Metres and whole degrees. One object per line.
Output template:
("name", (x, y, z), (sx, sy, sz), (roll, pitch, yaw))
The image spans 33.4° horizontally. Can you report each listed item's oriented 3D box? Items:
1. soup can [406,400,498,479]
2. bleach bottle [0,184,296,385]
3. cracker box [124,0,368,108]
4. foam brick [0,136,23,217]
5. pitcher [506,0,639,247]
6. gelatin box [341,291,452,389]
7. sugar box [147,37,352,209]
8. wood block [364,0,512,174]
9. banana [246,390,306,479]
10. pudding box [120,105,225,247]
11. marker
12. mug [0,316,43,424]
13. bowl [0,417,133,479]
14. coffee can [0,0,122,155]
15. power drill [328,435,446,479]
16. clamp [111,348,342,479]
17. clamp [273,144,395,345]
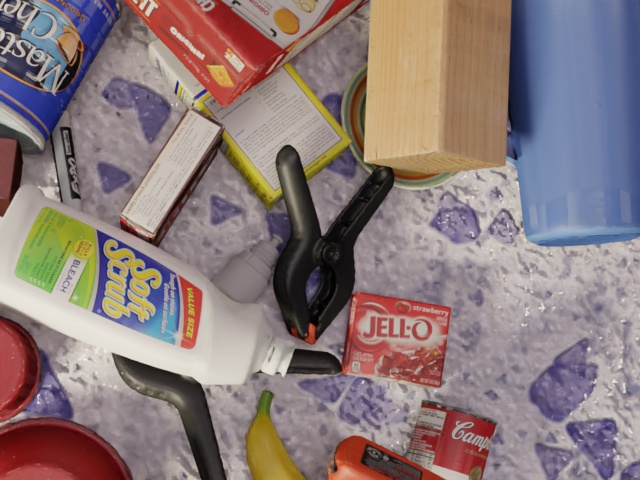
("soup can", (0.106, 0.196, 0.915), (0.068, 0.068, 0.102), (19, 78, -8))
("bleach bottle", (-0.139, 0.046, 0.859), (0.251, 0.068, 0.102), (21, 65, -1))
("cracker box", (-0.060, -0.232, 0.912), (0.164, 0.072, 0.213), (47, 51, -1))
("foam brick", (-0.274, -0.053, 0.876), (0.053, 0.078, 0.051), (7, 78, -10))
("pitcher", (0.220, -0.118, 0.964), (0.144, 0.149, 0.243), (2, 82, -44))
("gelatin box", (0.067, 0.089, 0.944), (0.089, 0.030, 0.073), (11, 79, -9))
("sugar box", (-0.063, -0.125, 0.946), (0.093, 0.048, 0.176), (-38, 86, -16))
("wood block", (0.102, -0.166, 0.916), (0.090, 0.091, 0.206), (7, 84, -42))
("banana", (0.000, 0.220, 0.906), (0.069, 0.037, 0.198), (-43, 91, -12))
("pudding box", (-0.125, -0.048, 0.898), (0.039, 0.090, 0.113), (30, 76, -4))
("marker", (-0.217, -0.051, 0.917), (0.020, 0.020, 0.121), (-8, 83, -12))
("mug", (-0.279, 0.094, 0.849), (0.117, 0.081, 0.093), (44, 76, -2))
("bowl", (-0.225, 0.224, 0.853), (0.162, 0.055, 0.162), (2, 81, -11))
("coffee can", (-0.242, -0.156, 0.882), (0.102, 0.103, 0.140), (27, 73, -6))
("power drill", (0.038, 0.265, 0.855), (0.184, 0.057, 0.188), (27, 107, 0))
("clamp", (-0.095, 0.102, 0.897), (0.210, 0.036, 0.164), (43, 65, 9))
("clamp", (-0.006, 0.001, 0.918), (0.120, 0.039, 0.171), (19, 87, -29))
